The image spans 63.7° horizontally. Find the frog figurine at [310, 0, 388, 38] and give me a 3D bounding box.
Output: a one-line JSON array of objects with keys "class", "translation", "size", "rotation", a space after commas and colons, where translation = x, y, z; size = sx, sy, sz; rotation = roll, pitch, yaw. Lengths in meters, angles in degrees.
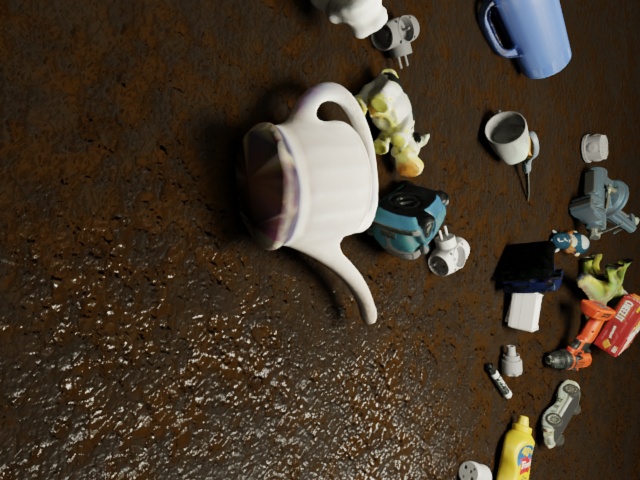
[{"class": "frog figurine", "translation": [0.040, -0.361, 0.690], "size": [0.158, 0.126, 0.135], "rotation": [37, -54, -18]}]

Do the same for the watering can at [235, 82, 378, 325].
[{"class": "watering can", "translation": [0.002, -0.034, 0.681], "size": [0.226, 0.346, 0.104], "rotation": [-10, 8, -42]}]

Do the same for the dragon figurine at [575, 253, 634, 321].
[{"class": "dragon figurine", "translation": [0.767, 0.169, 1.422], "size": [0.413, 0.240, 0.122], "rotation": [-12, 17, -42]}]
